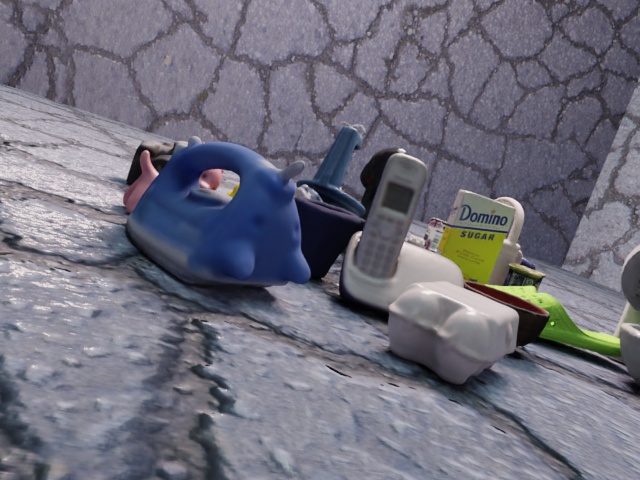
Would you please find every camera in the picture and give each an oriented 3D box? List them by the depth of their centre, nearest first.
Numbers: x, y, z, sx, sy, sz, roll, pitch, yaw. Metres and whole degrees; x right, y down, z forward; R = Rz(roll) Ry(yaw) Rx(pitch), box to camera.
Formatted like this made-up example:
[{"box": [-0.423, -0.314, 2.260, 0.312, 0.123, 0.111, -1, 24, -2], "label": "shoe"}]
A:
[{"box": [-0.253, -0.121, 0.958, 0.143, 0.101, 0.137, 20, 8, 3], "label": "camera"}]

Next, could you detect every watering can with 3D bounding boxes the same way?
[{"box": [0.322, 0.011, 1.085, 0.100, 0.194, 0.173, 25, 10, 39], "label": "watering can"}]

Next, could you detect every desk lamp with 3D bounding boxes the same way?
[{"box": [0.521, 0.096, 0.906, 0.117, 0.213, 0.204, 22, 8, 23], "label": "desk lamp"}]

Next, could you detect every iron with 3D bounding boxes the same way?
[{"box": [-0.116, -0.043, 0.599, 0.257, 0.141, 0.119, 25, 10, 38], "label": "iron"}]

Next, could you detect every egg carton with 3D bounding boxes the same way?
[{"box": [0.133, 0.088, 0.562, 0.107, 0.069, 0.151, 23, 9, 28], "label": "egg carton"}]

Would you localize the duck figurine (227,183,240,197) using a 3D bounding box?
[{"box": [-0.103, -0.033, 0.763, 0.078, 0.086, 0.104, 14, 10, -35], "label": "duck figurine"}]

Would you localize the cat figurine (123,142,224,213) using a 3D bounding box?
[{"box": [-0.189, -0.082, 0.777, 0.128, 0.118, 0.067, 14, 9, -33], "label": "cat figurine"}]

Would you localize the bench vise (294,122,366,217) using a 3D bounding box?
[{"box": [0.021, -0.079, 0.887, 0.121, 0.220, 0.207, 19, 8, 0], "label": "bench vise"}]

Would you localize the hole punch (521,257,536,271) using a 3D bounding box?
[{"box": [0.420, 0.073, 1.272, 0.108, 0.091, 0.101, 23, 9, 28], "label": "hole punch"}]

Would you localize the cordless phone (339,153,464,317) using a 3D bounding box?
[{"box": [0.111, 0.002, 0.672, 0.147, 0.185, 0.094, 18, 8, -6], "label": "cordless phone"}]

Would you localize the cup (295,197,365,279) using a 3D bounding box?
[{"box": [0.007, 0.003, 0.751, 0.118, 0.095, 0.091, 13, 10, -36], "label": "cup"}]

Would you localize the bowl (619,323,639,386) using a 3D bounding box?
[{"box": [0.467, 0.174, 0.746, 0.167, 0.075, 0.167, 19, 8, -2], "label": "bowl"}]

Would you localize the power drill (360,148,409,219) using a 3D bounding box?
[{"box": [0.101, -0.071, 1.066, 0.076, 0.208, 0.229, 18, 8, -7], "label": "power drill"}]
